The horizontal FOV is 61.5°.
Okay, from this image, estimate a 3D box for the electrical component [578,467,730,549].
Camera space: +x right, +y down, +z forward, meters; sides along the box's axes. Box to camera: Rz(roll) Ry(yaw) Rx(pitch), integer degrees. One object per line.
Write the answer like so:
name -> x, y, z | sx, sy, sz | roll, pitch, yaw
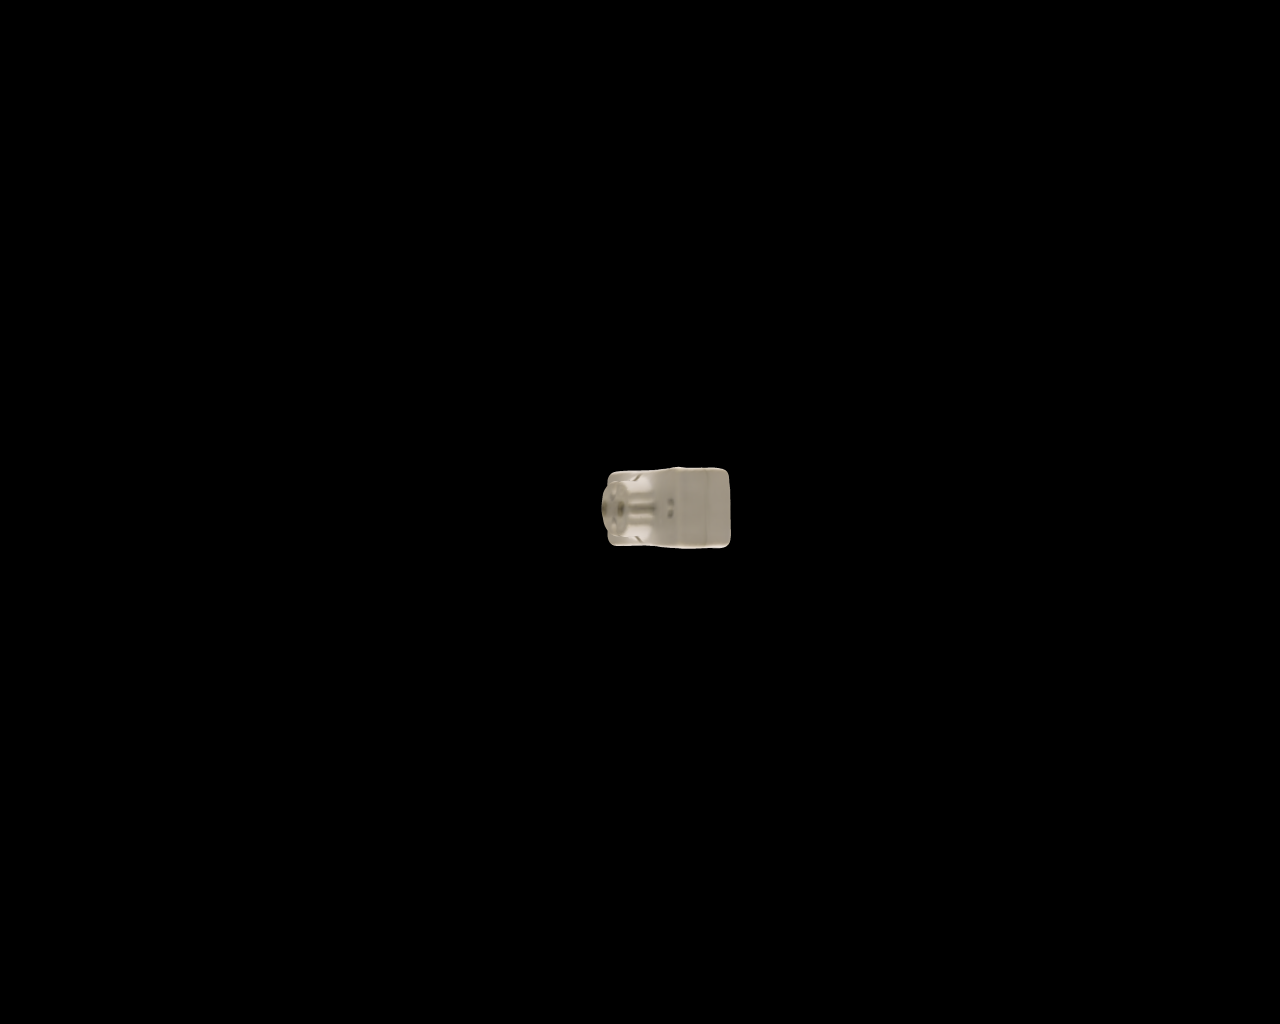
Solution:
electrical component -> 0.001, -0.003, 0.650 | 0.076, 0.047, 0.083 | 0, 0, -32
